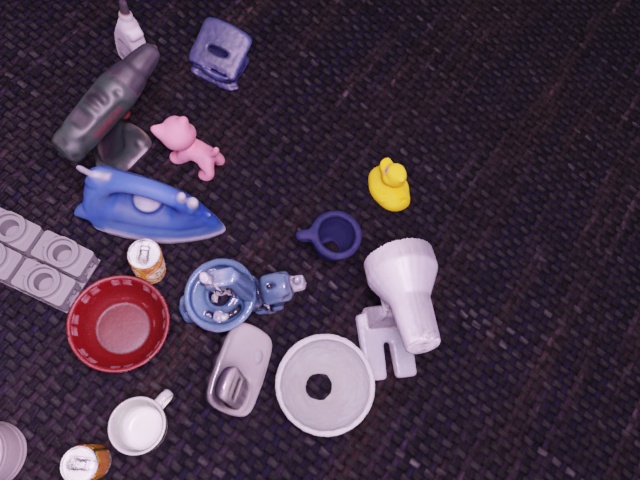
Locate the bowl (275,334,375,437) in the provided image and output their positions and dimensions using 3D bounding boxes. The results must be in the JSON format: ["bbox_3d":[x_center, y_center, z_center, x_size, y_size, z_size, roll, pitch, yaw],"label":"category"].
[{"bbox_3d":[0.005,0.247,0.972,0.167,0.074,0.167,3,71,-9],"label":"bowl"}]

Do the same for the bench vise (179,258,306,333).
[{"bbox_3d":[-0.129,0.068,0.930,0.208,0.219,0.121,-26,78,-18],"label":"bench vise"}]

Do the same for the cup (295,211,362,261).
[{"bbox_3d":[0.010,0.004,1.045,0.118,0.095,0.091,-1,71,-11],"label":"cup"}]

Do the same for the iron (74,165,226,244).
[{"bbox_3d":[-0.289,-0.069,0.989,0.258,0.141,0.119,12,70,-6],"label":"iron"}]

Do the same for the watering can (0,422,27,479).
[{"bbox_3d":[-0.494,0.296,0.798,0.101,0.194,0.173,-30,79,-18],"label":"watering can"}]

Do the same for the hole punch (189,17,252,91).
[{"bbox_3d":[-0.196,-0.368,1.136,0.108,0.091,0.101,25,69,-1],"label":"hole punch"}]

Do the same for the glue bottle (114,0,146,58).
[{"bbox_3d":[-0.354,-0.384,1.067,0.078,0.173,0.037,45,70,7],"label":"glue bottle"}]

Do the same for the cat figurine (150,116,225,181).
[{"bbox_3d":[-0.239,-0.179,1.049,0.128,0.117,0.067,27,69,0],"label":"cat figurine"}]

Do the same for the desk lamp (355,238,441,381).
[{"bbox_3d":[0.136,0.122,0.965,0.118,0.213,0.203,-4,72,-12],"label":"desk lamp"}]

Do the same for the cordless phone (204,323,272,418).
[{"bbox_3d":[-0.127,0.199,0.905,0.094,0.185,0.147,16,69,-4],"label":"cordless phone"}]

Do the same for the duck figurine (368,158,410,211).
[{"bbox_3d":[0.143,-0.112,1.115,0.078,0.086,0.104,-26,78,-17],"label":"duck figurine"}]

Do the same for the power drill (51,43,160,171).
[{"bbox_3d":[-0.352,-0.209,0.989,0.075,0.208,0.230,35,69,3],"label":"power drill"}]
